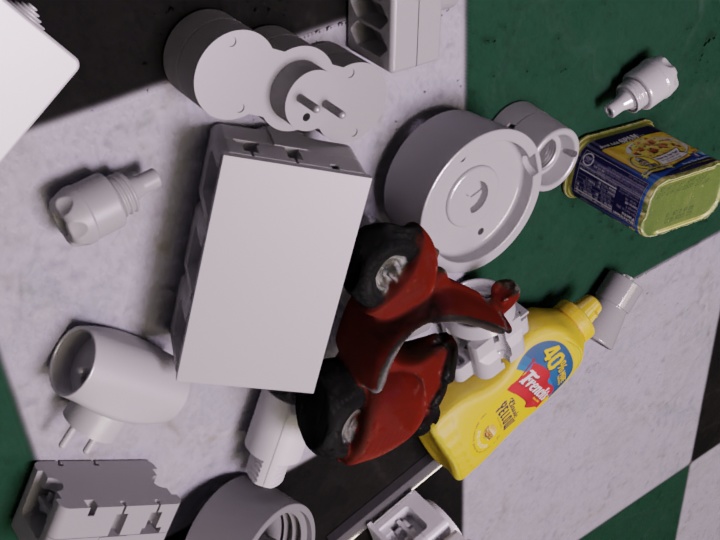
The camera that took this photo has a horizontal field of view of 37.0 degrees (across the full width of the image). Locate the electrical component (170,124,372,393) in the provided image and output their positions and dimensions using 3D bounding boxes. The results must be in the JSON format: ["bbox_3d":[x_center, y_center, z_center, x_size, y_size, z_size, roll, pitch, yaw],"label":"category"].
[{"bbox_3d":[-0.059,-0.007,0.663,0.089,0.061,0.150,7,115,-18],"label":"electrical component"}]

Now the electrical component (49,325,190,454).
[{"bbox_3d":[-0.157,0.080,0.666,0.077,0.043,0.079,27,100,-47],"label":"electrical component"}]

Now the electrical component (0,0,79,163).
[{"bbox_3d":[-0.197,-0.096,0.502,0.099,0.048,0.100,-50,138,0],"label":"electrical component"}]

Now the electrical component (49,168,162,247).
[{"bbox_3d":[-0.140,-0.039,0.603,0.061,0.035,0.035,-31,134,-25],"label":"electrical component"}]

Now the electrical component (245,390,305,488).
[{"bbox_3d":[-0.060,0.121,0.779,0.043,0.043,0.081,1,118,-41],"label":"electrical component"}]

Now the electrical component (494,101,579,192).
[{"bbox_3d":[0.127,-0.089,0.790,0.055,0.047,0.055,-22,131,-28],"label":"electrical component"}]

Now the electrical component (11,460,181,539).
[{"bbox_3d":[-0.174,0.162,0.704,0.089,0.050,0.055,9,112,-44],"label":"electrical component"}]

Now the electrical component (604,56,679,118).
[{"bbox_3d":[0.218,-0.140,0.843,0.061,0.035,0.035,-35,136,-14],"label":"electrical component"}]

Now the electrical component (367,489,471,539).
[{"bbox_3d":[0.080,0.288,0.965,0.060,0.105,0.186,-37,140,-18],"label":"electrical component"}]

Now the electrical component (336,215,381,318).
[{"bbox_3d":[0.000,0.000,0.748,0.064,0.042,0.081,-45,139,-10],"label":"electrical component"}]

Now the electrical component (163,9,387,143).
[{"bbox_3d":[-0.037,-0.104,0.617,0.138,0.074,0.052,5,115,-43],"label":"electrical component"}]

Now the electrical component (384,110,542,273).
[{"bbox_3d":[0.066,-0.059,0.748,0.108,0.060,0.108,-22,131,-28],"label":"electrical component"}]

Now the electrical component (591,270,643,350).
[{"bbox_3d":[0.225,0.033,0.967,0.044,0.044,0.065,31,91,-48],"label":"electrical component"}]

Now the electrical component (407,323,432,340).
[{"bbox_3d":[0.041,0.027,0.803,0.078,0.040,0.040,-22,131,-28],"label":"electrical component"}]

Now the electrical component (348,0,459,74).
[{"bbox_3d":[0.036,-0.173,0.652,0.076,0.047,0.083,-22,131,-29],"label":"electrical component"}]

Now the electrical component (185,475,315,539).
[{"bbox_3d":[-0.076,0.212,0.792,0.108,0.060,0.108,-34,133,-48],"label":"electrical component"}]

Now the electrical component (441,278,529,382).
[{"bbox_3d":[0.096,0.044,0.850,0.078,0.058,0.057,-35,139,-17],"label":"electrical component"}]
